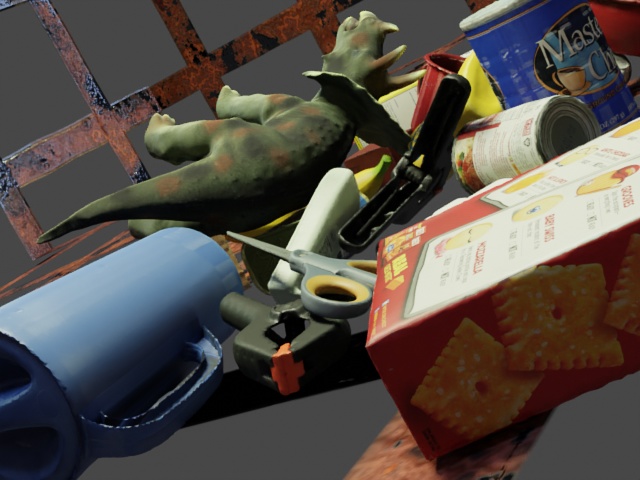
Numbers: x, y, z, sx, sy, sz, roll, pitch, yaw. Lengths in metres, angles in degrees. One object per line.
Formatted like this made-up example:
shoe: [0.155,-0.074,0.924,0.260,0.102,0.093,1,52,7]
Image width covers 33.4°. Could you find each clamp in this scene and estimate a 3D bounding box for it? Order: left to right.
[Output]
clamp: [-0.008,0.057,0.732,0.120,0.039,0.171,-20,17,-2]
clamp: [0.077,-0.049,0.921,0.164,0.036,0.210,-54,-11,-2]

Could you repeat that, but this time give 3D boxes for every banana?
banana: [-0.013,-0.034,1.138,0.197,0.069,0.037,-25,50,-7]

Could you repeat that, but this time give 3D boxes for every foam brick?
foam brick: [0.075,-0.083,1.173,0.051,0.053,0.078,-34,12,-37]

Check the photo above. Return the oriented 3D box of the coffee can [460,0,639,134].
coffee can: [0.193,-0.142,0.892,0.103,0.140,0.103,-27,10,5]

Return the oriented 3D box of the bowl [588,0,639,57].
bowl: [0.318,-0.208,1.018,0.162,0.055,0.162,3,19,-1]

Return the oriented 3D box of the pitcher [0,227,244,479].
pitcher: [-0.152,0.081,0.804,0.145,0.149,0.242,-40,-2,36]

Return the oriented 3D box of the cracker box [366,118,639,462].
cracker box: [0.133,0.006,0.514,0.214,0.072,0.164,-25,12,12]

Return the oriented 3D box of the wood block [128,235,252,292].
wood block: [-0.185,0.056,1.072,0.206,0.091,0.090,-30,10,-10]

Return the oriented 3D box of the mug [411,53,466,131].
mug: [0.138,-0.150,1.136,0.093,0.081,0.117,-1,28,-33]

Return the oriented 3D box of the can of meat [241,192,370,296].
can of meat: [-0.006,0.001,0.965,0.102,0.057,0.083,-19,11,41]

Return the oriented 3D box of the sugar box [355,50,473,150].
sugar box: [0.125,-0.141,1.217,0.176,0.093,0.048,-24,10,19]

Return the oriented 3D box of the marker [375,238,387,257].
marker: [0.055,0.019,0.810,0.020,0.020,0.121,-28,10,5]

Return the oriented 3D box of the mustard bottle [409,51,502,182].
mustard bottle: [0.129,-0.108,1.035,0.096,0.058,0.192,-67,6,-30]

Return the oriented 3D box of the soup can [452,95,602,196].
soup can: [0.161,-0.071,0.833,0.068,0.068,0.102,-34,12,-29]

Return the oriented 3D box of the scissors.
scissors: [-0.018,0.022,0.752,0.202,0.016,0.096,11,21,35]
